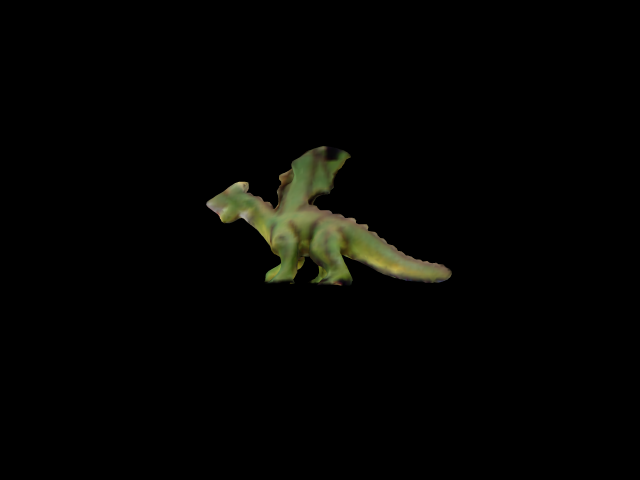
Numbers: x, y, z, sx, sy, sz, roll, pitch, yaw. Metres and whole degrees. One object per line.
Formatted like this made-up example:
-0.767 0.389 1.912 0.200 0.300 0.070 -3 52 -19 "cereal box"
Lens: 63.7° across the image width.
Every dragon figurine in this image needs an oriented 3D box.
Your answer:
0.003 -0.043 0.850 0.410 0.245 0.121 -3 -11 16 "dragon figurine"
